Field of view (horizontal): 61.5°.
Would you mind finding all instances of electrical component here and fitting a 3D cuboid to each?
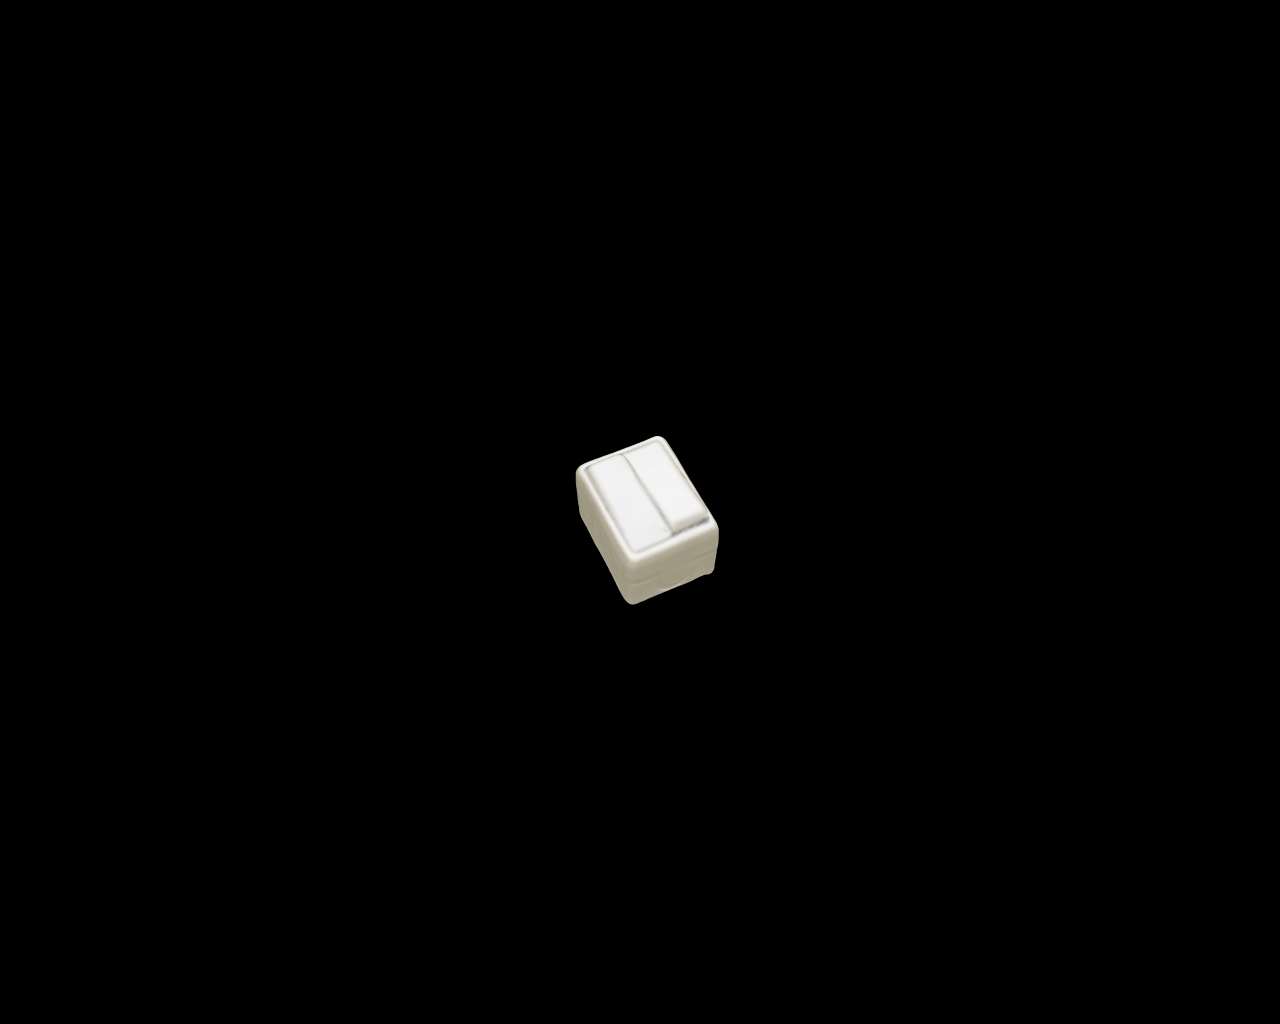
[{"bbox_3d":[0.001,-0.003,0.650,0.062,0.096,0.061,-21,-32,-14],"label":"electrical component"}]
